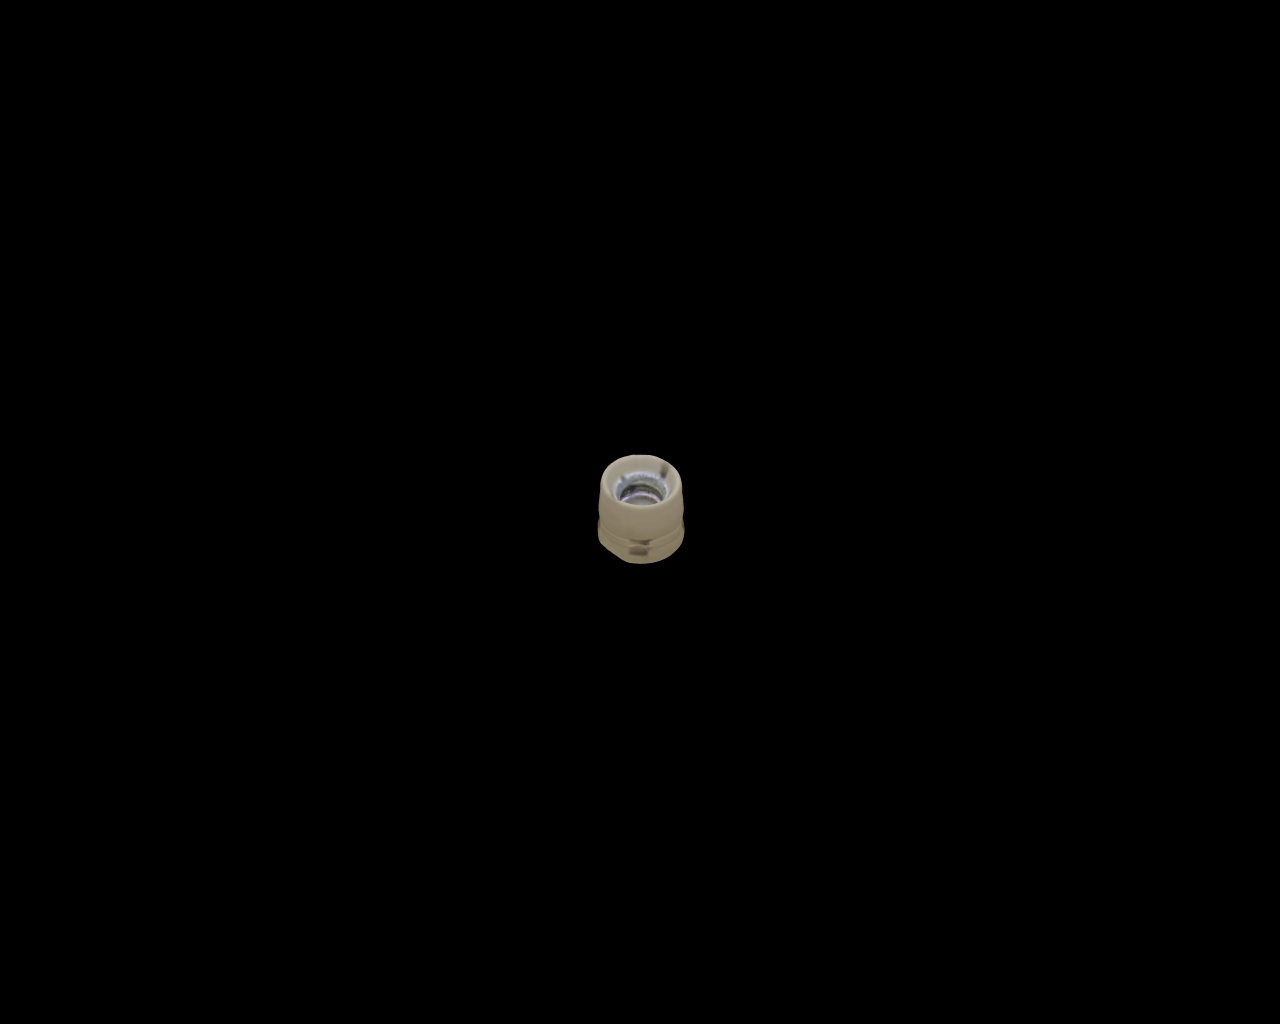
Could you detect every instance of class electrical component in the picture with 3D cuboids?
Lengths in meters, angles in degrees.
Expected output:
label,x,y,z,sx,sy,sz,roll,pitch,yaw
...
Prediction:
label,x,y,z,sx,sy,sz,roll,pitch,yaw
electrical component,0.001,-0.003,0.650,0.055,0.047,0.055,0,45,0
